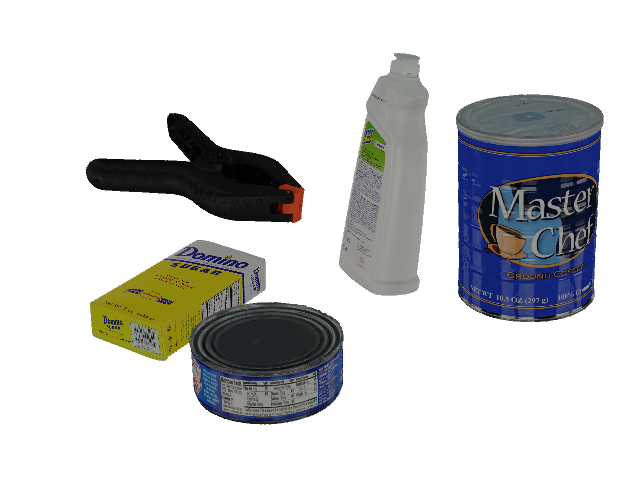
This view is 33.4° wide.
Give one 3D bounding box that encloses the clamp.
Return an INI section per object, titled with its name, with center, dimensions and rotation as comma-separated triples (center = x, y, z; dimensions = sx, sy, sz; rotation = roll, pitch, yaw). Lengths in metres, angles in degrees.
[clamp]
center = -0.096, -0.050, 0.843
dimensions = 0.172, 0.039, 0.120
rotation = 24, 44, 31

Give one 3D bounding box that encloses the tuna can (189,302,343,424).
[tuna can]
center = -0.029, 0.067, 0.597
dimensions = 0.086, 0.034, 0.086
rotation = -1, 22, 0

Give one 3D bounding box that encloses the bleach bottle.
[bleach bottle]
center = 0.079, -0.074, 1.155
dimensions = 0.068, 0.251, 0.103
rotation = -4, 23, -30

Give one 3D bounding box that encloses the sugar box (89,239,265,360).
[sugar box]
center = -0.142, 0.056, 1.095
dimensions = 0.093, 0.048, 0.175
rotation = 16, 32, 27

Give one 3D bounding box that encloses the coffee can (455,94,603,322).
[coffee can]
center = 0.152, -0.026, 0.782
dimensions = 0.103, 0.140, 0.103
rotation = -3, 23, 1
